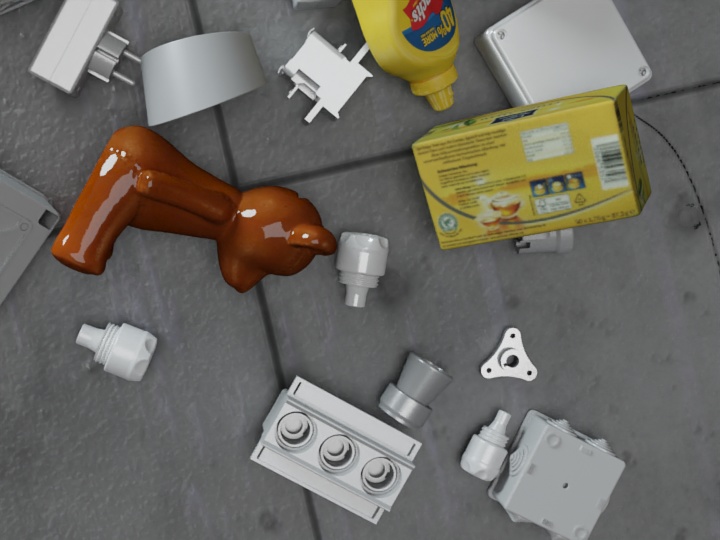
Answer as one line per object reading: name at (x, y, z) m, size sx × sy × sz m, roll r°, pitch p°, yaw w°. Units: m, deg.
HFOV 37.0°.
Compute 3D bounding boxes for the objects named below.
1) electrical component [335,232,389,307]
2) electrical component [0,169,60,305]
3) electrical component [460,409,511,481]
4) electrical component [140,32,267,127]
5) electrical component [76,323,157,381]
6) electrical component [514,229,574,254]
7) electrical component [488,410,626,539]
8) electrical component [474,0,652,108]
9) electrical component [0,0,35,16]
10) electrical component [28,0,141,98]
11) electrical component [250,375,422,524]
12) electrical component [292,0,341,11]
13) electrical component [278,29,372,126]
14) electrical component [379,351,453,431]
electrical component at (0.000, 0.000, 0.914) m, size 0.043 × 0.043 × 0.062 m, roll 8°, pitch 95°, yaw -9°
electrical component at (-0.312, -0.032, 0.838) m, size 0.109 × 0.056 × 0.108 m, roll 35°, pitch 90°, yaw -39°
electrical component at (0.115, 0.153, 0.949) m, size 0.035 × 0.035 × 0.061 m, roll 26°, pitch 89°, yaw -10°
electrical component at (-0.125, -0.150, 0.854) m, size 0.099 × 0.099 × 0.064 m, roll -13°, pitch 91°, yaw -7°
electrical component at (-0.203, 0.064, 0.891) m, size 0.062 × 0.043 × 0.043 m, roll 23°, pitch 92°, yaw -8°
electrical component at (0.159, -0.033, 0.936) m, size 0.046 × 0.040 × 0.040 m, roll -5°, pitch 96°, yaw -1°
electrical component at (0.175, 0.185, 0.953) m, size 0.100 × 0.048 × 0.099 m, roll 27°, pitch 91°, yaw -10°
electrical component at (0.172, -0.181, 0.914) m, size 0.109 × 0.056 × 0.108 m, roll -33°, pitch 99°, yaw -4°
electrical component at (-0.274, -0.232, 0.819) m, size 0.109 × 0.109 × 0.056 m, roll -25°, pitch 101°, yaw -5°
electrical component at (-0.211, -0.176, 0.864) m, size 0.076 × 0.047 × 0.083 m, roll 28°, pitch 91°, yaw -10°
electrical component at (-0.021, 0.150, 0.915) m, size 0.121 × 0.063 × 0.078 m, roll 29°, pitch 91°, yaw -10°
electrical component at (-0.057, -0.257, 0.879) m, size 0.076 × 0.047 × 0.083 m, roll -7°, pitch 97°, yaw -7°
electrical component at (-0.030, -0.162, 0.895) m, size 0.064 × 0.042 × 0.081 m, roll 39°, pitch 88°, yaw -8°
electrical component at (0.048, 0.105, 0.929) m, size 0.045 × 0.045 × 0.055 m, roll 33°, pitch 91°, yaw -10°
